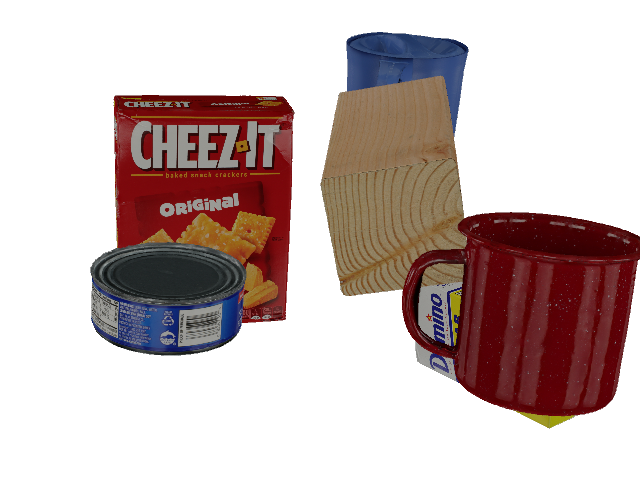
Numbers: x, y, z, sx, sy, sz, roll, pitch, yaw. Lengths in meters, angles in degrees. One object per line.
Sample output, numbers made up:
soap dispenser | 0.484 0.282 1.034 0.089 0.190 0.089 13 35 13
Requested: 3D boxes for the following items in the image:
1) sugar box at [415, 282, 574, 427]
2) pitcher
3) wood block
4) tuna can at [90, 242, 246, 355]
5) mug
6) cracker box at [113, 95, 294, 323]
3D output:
sugar box | 0.165 0.101 1.019 0.048 0.093 0.176 -15 24 -39
pitcher | 0.086 -0.105 1.198 0.149 0.243 0.145 -11 26 -29
wood block | 0.058 -0.048 0.797 0.091 0.090 0.206 -8 23 8
tuna can | -0.085 0.031 0.596 0.086 0.034 0.086 4 20 -2
mug | 0.098 0.035 0.530 0.117 0.081 0.093 4 14 -2
cracker box | -0.112 -0.026 1.011 0.164 0.214 0.072 -1 20 -13
